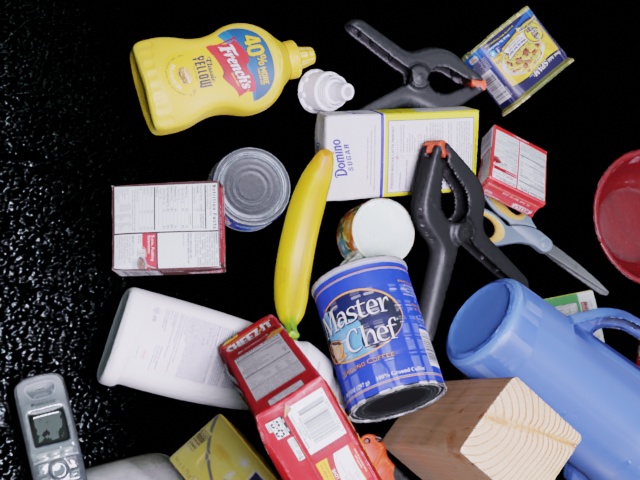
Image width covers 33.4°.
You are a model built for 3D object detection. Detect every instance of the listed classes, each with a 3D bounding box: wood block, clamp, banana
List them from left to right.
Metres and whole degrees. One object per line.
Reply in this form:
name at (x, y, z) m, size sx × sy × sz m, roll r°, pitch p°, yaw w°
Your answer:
banana at (-0.017, 0.005, 1.104) m, size 0.037 × 0.070 × 0.198 m, roll 11°, pitch 84°, yaw -29°
clamp at (0.100, -0.188, 1.188) m, size 0.171 × 0.039 × 0.120 m, roll -5°, pitch 92°, yaw -18°
clamp at (0.153, -0.007, 1.144) m, size 0.164 × 0.036 × 0.210 m, roll -15°, pitch 101°, yaw -34°
wood block at (0.152, 0.198, 1.056) m, size 0.091 × 0.206 × 0.090 m, roll 42°, pitch 72°, yaw -7°

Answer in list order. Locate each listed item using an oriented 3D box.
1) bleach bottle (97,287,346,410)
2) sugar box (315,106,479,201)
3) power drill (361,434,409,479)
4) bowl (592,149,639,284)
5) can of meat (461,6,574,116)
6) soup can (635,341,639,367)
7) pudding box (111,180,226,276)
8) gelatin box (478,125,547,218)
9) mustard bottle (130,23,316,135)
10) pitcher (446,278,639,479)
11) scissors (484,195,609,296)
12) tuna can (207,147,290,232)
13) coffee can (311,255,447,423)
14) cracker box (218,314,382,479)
bleach bottle at (-0.088, 0.130, 1.071) m, size 0.250 × 0.068 × 0.102 m, roll 20°, pitch 79°, yaw -16°
sugar box at (0.082, -0.095, 1.153) m, size 0.176 × 0.048 × 0.093 m, roll -3°, pitch 104°, yaw -15°
power drill at (0.065, 0.304, 1.063) m, size 0.184 × 0.057 × 0.188 m, roll -40°, pitch 75°, yaw -19°
bowl at (0.374, -0.022, 1.237) m, size 0.162 × 0.055 × 0.162 m, roll 3°, pitch 81°, yaw -17°
can of meat at (0.224, -0.206, 1.219) m, size 0.102 × 0.057 × 0.084 m, roll -39°, pitch 92°, yaw -19°
soup can at (0.389, 0.159, 1.207) m, size 0.068 × 0.069 × 0.102 m, roll 15°, pitch 78°, yaw -14°
pudding box at (-0.151, -0.011, 1.067) m, size 0.113 × 0.039 × 0.090 m, roll -2°, pitch 81°, yaw 2°
gelatin box at (0.215, -0.077, 1.192) m, size 0.073 × 0.030 × 0.089 m, roll 25°, pitch 48°, yaw -14°
mustard bottle at (-0.095, -0.175, 1.116) m, size 0.191 × 0.058 × 0.096 m, roll -15°, pitch 85°, yaw -19°
pitcher at (0.258, 0.140, 1.110) m, size 0.242 × 0.145 × 0.149 m, roll 37°, pitch 65°, yaw -19°
scissors at (0.234, 0.011, 1.208) m, size 0.096 × 0.016 × 0.202 m, roll -39°, pitch 92°, yaw -16°
tuna can at (-0.075, -0.053, 1.116) m, size 0.086 × 0.034 × 0.086 m, roll 3°, pitch 81°, yaw -16°
coffee can at (0.058, 0.100, 1.076) m, size 0.102 × 0.103 × 0.140 m, roll -8°, pitch 65°, yaw -18°
cracker box at (-0.013, 0.173, 0.953) m, size 0.072 × 0.214 × 0.164 m, roll -30°, pitch 105°, yaw -7°
